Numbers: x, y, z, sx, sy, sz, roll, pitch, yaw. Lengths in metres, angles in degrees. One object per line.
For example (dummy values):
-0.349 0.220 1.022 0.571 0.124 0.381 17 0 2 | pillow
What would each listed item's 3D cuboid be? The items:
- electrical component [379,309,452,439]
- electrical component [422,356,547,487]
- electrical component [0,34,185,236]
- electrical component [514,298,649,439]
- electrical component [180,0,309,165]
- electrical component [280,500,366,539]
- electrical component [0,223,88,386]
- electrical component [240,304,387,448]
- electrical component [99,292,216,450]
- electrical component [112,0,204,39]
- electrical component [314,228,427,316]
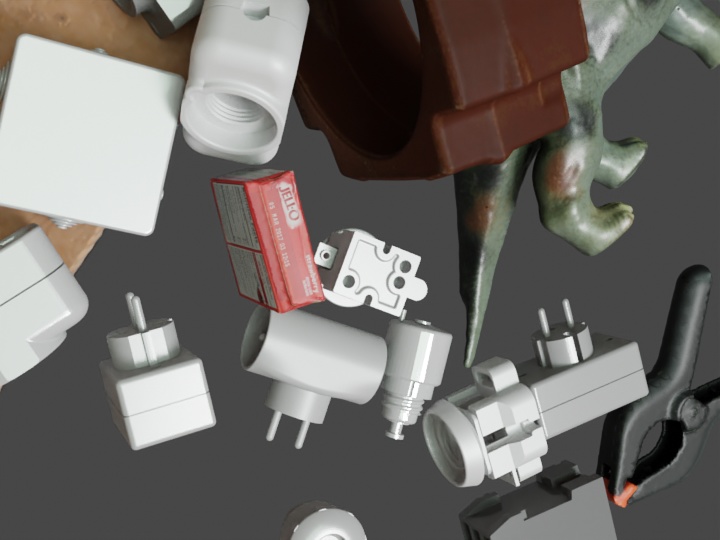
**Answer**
0.031 0.066 0.667 0.040 0.040 0.078 14 90 -22 | electrical component
0.077 0.102 0.680 0.057 0.058 0.078 -21 103 -21 | electrical component
-0.150 -0.071 0.579 0.100 0.048 0.099 12 91 -22 | electrical component
0.134 0.057 0.703 0.083 0.047 0.075 -20 102 -19 | electrical component
-0.063 -0.101 0.575 0.054 0.095 0.059 12 60 -7 | electrical component
-0.027 0.158 0.642 0.048 0.062 0.048 -2 96 -21 | electrical component
-0.196 0.025 0.568 0.095 0.054 0.059 -34 106 -15 | electrical component
-0.033 0.066 0.640 0.077 0.044 0.079 19 88 -22 | electrical component
-0.117 0.050 0.594 0.047 0.066 0.076 -15 100 -19 | electrical component
-0.116 -0.175 0.582 0.056 0.050 0.089 -39 107 -14 | electrical component
0.000 0.000 0.641 0.066 0.055 0.048 21 87 -22 | electrical component
